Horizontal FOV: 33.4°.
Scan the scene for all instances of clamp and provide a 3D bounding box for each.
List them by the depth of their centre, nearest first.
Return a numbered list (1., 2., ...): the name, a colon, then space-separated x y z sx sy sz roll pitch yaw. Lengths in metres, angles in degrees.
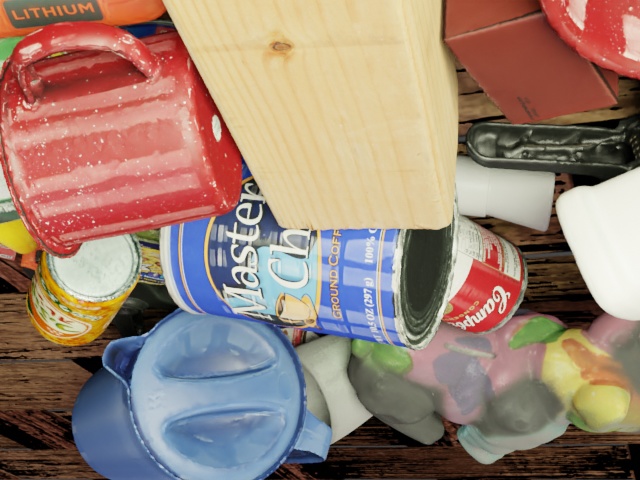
1. clamp: 0.164 -0.048 0.572 0.120 0.039 0.171 -17 148 39
2. clamp: -0.151 0.041 0.819 0.165 0.036 0.209 -17 151 37

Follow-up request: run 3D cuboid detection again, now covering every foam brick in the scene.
1. foam brick: 0.094 -0.094 0.470 0.053 0.051 0.078 -9 152 31

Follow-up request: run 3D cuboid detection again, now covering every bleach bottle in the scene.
1. bleach bottle: 0.244 -0.041 0.495 0.251 0.068 0.102 -27 161 23

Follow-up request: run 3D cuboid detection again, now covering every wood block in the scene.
1. wood block: 0.005 -0.088 0.455 0.091 0.090 0.206 0 155 12

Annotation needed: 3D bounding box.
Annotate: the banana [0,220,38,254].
1. banana: -0.228 -0.053 0.613 0.197 0.037 0.070 41 159 -32

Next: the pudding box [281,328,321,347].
1. pudding box: -0.026 0.114 0.952 0.090 0.039 0.113 -10 153 26

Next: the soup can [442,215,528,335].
1. soup can: 0.075 0.014 0.687 0.102 0.068 0.069 25 148 -35

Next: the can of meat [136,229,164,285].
1. can of meat: -0.124 -0.013 0.677 0.102 0.057 0.084 12 156 -14

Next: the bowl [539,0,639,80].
1. bowl: 0.158 -0.123 0.386 0.162 0.055 0.162 1 152 1

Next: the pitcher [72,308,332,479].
1. pitcher: -0.108 0.138 0.844 0.144 0.149 0.243 -24 178 -29

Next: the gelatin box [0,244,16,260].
1. gelatin box: -0.233 -0.020 0.710 0.073 0.030 0.089 14 153 -18

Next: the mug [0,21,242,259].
1. mug: -0.085 -0.051 0.454 0.081 0.093 0.117 -10 145 9

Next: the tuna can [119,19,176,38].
1. tuna can: -0.081 -0.077 0.559 0.086 0.033 0.086 4 155 2

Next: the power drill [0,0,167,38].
1. power drill: -0.140 -0.150 0.385 0.184 0.057 0.187 -2 154 13

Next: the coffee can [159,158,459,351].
1. coffee can: -0.004 0.001 0.599 0.140 0.102 0.102 8 158 23
